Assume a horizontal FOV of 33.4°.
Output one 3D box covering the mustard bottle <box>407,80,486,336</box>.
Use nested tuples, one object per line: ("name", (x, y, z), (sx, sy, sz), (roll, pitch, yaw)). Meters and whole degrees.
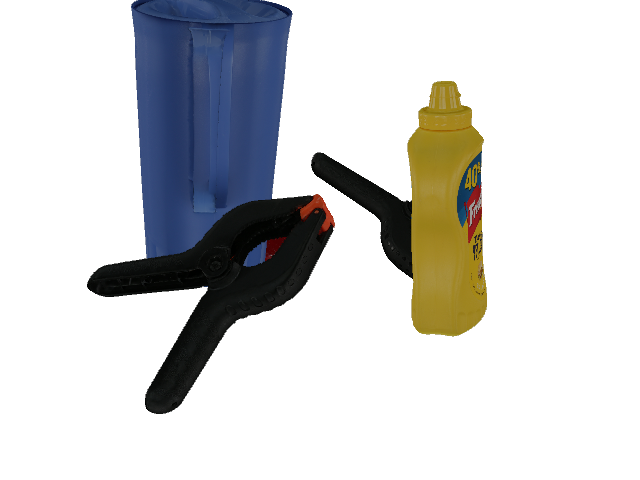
("mustard bottle", (0.099, -0.029, 0.838), (0.058, 0.192, 0.096), (3, 19, 21))

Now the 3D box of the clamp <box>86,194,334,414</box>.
("clamp", (-0.064, 0.034, 0.691), (0.171, 0.120, 0.039), (-27, -29, 6))

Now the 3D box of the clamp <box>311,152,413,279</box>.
("clamp", (0.087, -0.027, 1.113), (0.164, 0.210, 0.036), (-6, -36, -15))

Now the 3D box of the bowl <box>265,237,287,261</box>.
("bowl", (-0.097, 0.007, 1.315), (0.162, 0.055, 0.162), (3, 26, -2))

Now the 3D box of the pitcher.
("pitcher", (-0.097, -0.084, 0.918), (0.145, 0.243, 0.148), (20, 27, 36))
